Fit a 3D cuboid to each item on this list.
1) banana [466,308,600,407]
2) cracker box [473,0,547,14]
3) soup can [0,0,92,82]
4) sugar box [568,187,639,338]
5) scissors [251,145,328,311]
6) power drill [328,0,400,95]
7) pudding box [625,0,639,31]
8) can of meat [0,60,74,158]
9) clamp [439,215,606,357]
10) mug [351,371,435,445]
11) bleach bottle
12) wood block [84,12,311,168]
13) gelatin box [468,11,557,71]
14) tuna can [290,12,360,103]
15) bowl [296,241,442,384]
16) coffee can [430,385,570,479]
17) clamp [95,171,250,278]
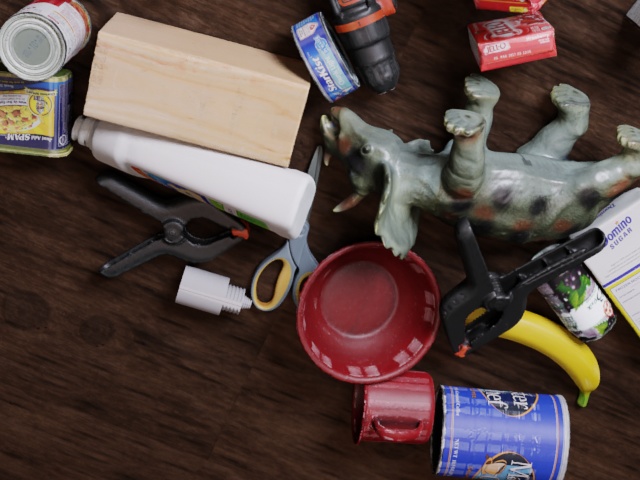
[{"bbox_3d":[0.247,0.120,1.198,0.197,0.037,0.070,35,109,-12],"label":"banana"},{"bbox_3d":[0.182,-0.328,0.914,0.164,0.072,0.213,-46,133,-26],"label":"cracker box"},{"bbox_3d":[-0.268,-0.199,1.044,0.068,0.102,0.068,1,113,2],"label":"soup can"},{"bbox_3d":[0.354,0.037,1.156,0.093,0.048,0.176,-34,104,15],"label":"sugar box"},{"bbox_3d":[-0.008,0.001,1.167,0.096,0.016,0.202,27,111,-11],"label":"scissors"},{"bbox_3d":[0.097,-0.251,1.034,0.188,0.057,0.184,-20,111,10],"label":"power drill"},{"bbox_3d":[0.346,-0.240,1.013,0.039,0.090,0.114,33,111,-10],"label":"pudding box"},{"bbox_3d":[-0.305,-0.136,1.097,0.102,0.057,0.084,6,111,-1],"label":"can of meat"},{"bbox_3d":[0.173,0.048,1.101,0.164,0.036,0.210,11,136,-24],"label":"clamp"},{"bbox_3d":[0.083,0.191,1.193,0.081,0.117,0.093,5,106,-6],"label":"mug"},{"bbox_3d":[-0.133,-0.074,1.101,0.251,0.102,0.068,20,86,6],"label":"bleach bottle"},{"bbox_3d":[-0.119,-0.150,1.066,0.206,0.091,0.090,14,113,-5],"label":"wood block"},{"bbox_3d":[0.185,-0.195,1.037,0.073,0.089,0.030,-10,113,6],"label":"gelatin box"},{"bbox_3d":[0.006,-0.180,1.052,0.034,0.086,0.086,-27,110,11],"label":"tuna can"},{"bbox_3d":[0.049,0.073,1.163,0.162,0.055,0.162,-3,105,-10],"label":"bowl"},{"bbox_3d":[0.201,0.221,1.207,0.140,0.103,0.103,5,113,0],"label":"coffee can"},{"bbox_3d":[-0.164,-0.023,1.151,0.171,0.039,0.120,-7,117,0],"label":"clamp"}]
